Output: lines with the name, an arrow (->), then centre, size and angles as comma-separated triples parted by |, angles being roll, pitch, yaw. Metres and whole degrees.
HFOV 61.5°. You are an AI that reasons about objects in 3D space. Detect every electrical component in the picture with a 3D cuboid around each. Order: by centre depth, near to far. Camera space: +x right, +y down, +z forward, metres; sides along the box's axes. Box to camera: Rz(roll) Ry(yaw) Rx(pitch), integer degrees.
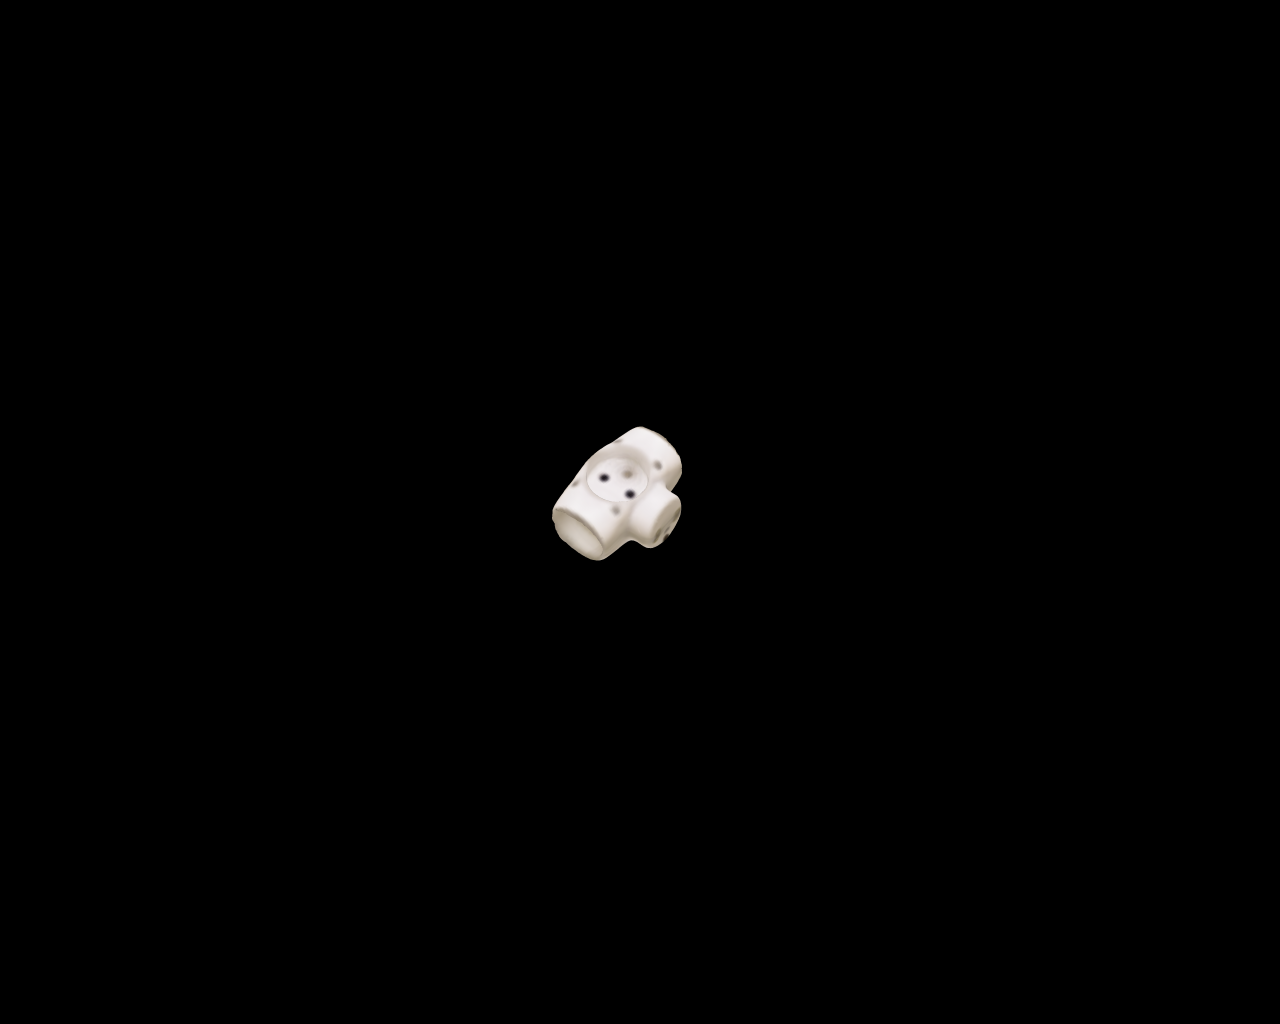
electrical component -> 0.001, -0.003, 0.650 | 0.079, 0.077, 0.044 | 33, -28, 20
